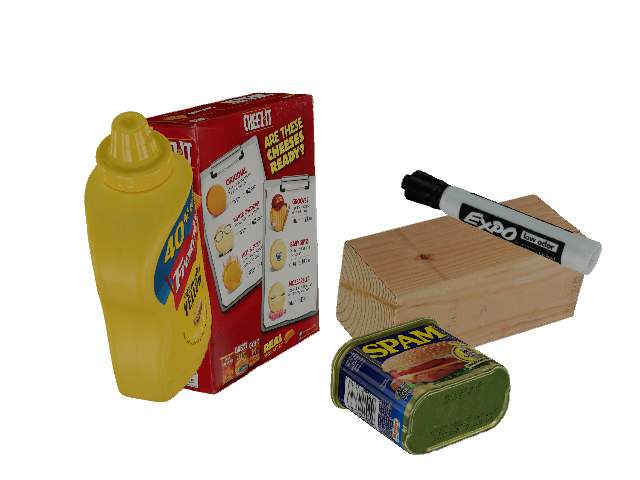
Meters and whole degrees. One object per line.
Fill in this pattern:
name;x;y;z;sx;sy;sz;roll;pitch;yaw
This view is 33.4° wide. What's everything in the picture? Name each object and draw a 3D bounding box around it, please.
cracker box;-0.072;-0.004;0.875;0.072;0.214;0.163;7;18;31
wood block;0.128;0.035;0.958;0.205;0.090;0.091;-13;39;-25
mustard bottle;-0.101;0.003;0.626;0.058;0.096;0.192;9;-43;9
marker;0.098;-0.013;0.600;0.121;0.020;0.020;25;12;28
can of meat;0.072;0.103;0.761;0.101;0.057;0.084;-13;27;-33
